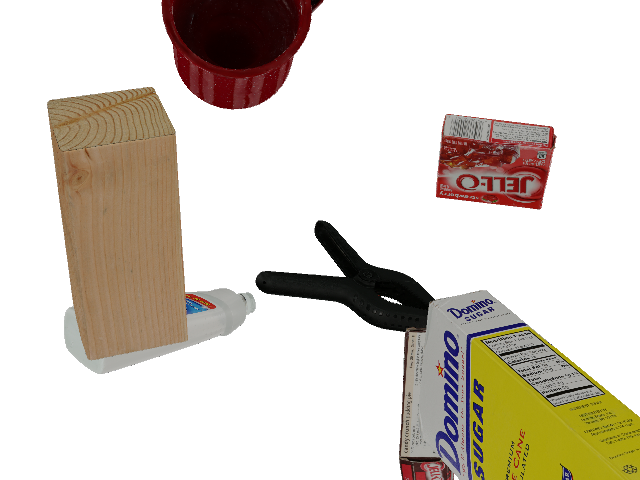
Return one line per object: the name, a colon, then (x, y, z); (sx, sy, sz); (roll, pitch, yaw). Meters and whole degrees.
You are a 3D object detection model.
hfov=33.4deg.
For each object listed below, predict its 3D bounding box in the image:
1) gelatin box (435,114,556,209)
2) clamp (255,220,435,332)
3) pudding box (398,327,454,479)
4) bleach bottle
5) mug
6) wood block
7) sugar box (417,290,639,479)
gelatin box: (0.141, -0.062, 0.866); (0.089, 0.030, 0.073); (8, -38, 8)
clamp: (0.040, 0.055, 1.210); (0.210, 0.036, 0.164); (29, 36, 21)
pudding box: (0.079, 0.133, 0.773); (0.039, 0.113, 0.090); (-1, -41, 7)
bleach bottle: (-0.197, 0.104, 1.387); (0.250, 0.068, 0.103); (-13, 28, -39)
mug: (-0.046, -0.142, 0.701); (0.117, 0.093, 0.081); (-33, -7, -12)
wood block: (-0.169, -0.012, 0.898); (0.090, 0.206, 0.090); (-10, 36, -16)
sugar box: (0.111, 0.106, 0.546); (0.048, 0.093, 0.176); (-11, 28, -25)
